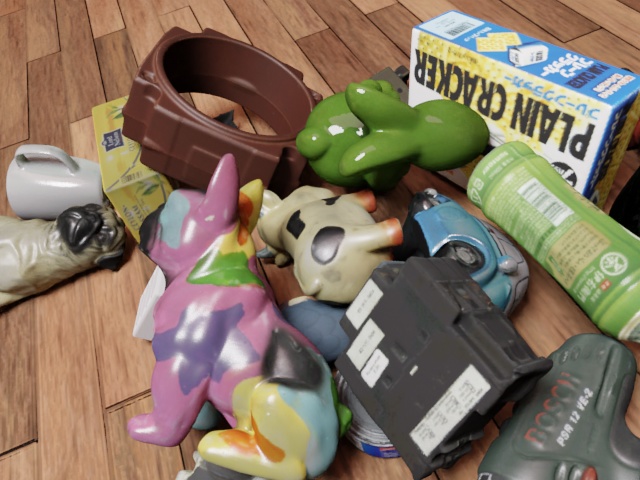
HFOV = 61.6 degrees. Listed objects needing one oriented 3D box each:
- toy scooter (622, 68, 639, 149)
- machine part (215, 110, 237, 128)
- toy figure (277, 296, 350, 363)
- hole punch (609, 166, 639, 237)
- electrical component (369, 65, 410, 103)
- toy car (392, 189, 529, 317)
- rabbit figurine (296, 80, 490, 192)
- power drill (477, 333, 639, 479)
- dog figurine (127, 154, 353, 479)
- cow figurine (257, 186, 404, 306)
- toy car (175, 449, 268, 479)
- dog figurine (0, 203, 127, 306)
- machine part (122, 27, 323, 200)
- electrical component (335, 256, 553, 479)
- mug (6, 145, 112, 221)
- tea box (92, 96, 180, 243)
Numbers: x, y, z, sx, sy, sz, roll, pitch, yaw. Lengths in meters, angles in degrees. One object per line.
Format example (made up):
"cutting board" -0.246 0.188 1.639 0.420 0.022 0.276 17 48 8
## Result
"toy scooter" 0.341 -0.157 0.597 0.184 0.075 0.135 32 63 29
"machine part" -0.119 -0.108 0.682 0.084 0.039 0.139 -20 51 2
"toy figure" -0.044 0.091 0.487 0.155 0.057 0.064 -10 43 11
"hole punch" 0.313 -0.019 0.466 0.092 0.115 0.142 24 59 19
"electrical component" 0.084 -0.188 0.702 0.102 0.045 0.078 -42 83 -19
"toy car" 0.127 0.029 0.481 0.103 0.109 0.162 8 37 -11
"rabbit figurine" 0.072 -0.109 0.525 0.170 0.121 0.159 4 5 38
"power drill" 0.210 0.182 0.348 0.208 0.085 0.232 13 52 31
"dog figurine" -0.058 0.051 0.414 0.192 0.108 0.219 9 84 15
"cow figurine" -0.001 -0.002 0.517 0.127 0.085 0.195 -12 24 -7
"toy car" -0.020 0.209 0.378 0.202 0.056 0.073 12 73 23
"dog figurine" -0.333 -0.001 0.614 0.190 0.121 0.172 -25 52 -27
"machine part" -0.102 -0.145 0.610 0.201 0.087 0.201 22 41 -12
"electrical component" 0.074 0.078 0.383 0.058 0.115 0.134 6 37 -44
"mug" -0.313 -0.073 0.657 0.107 0.109 0.081 1 47 -3
"tea box" -0.217 -0.089 0.648 0.068 0.098 0.170 -22 48 -7
